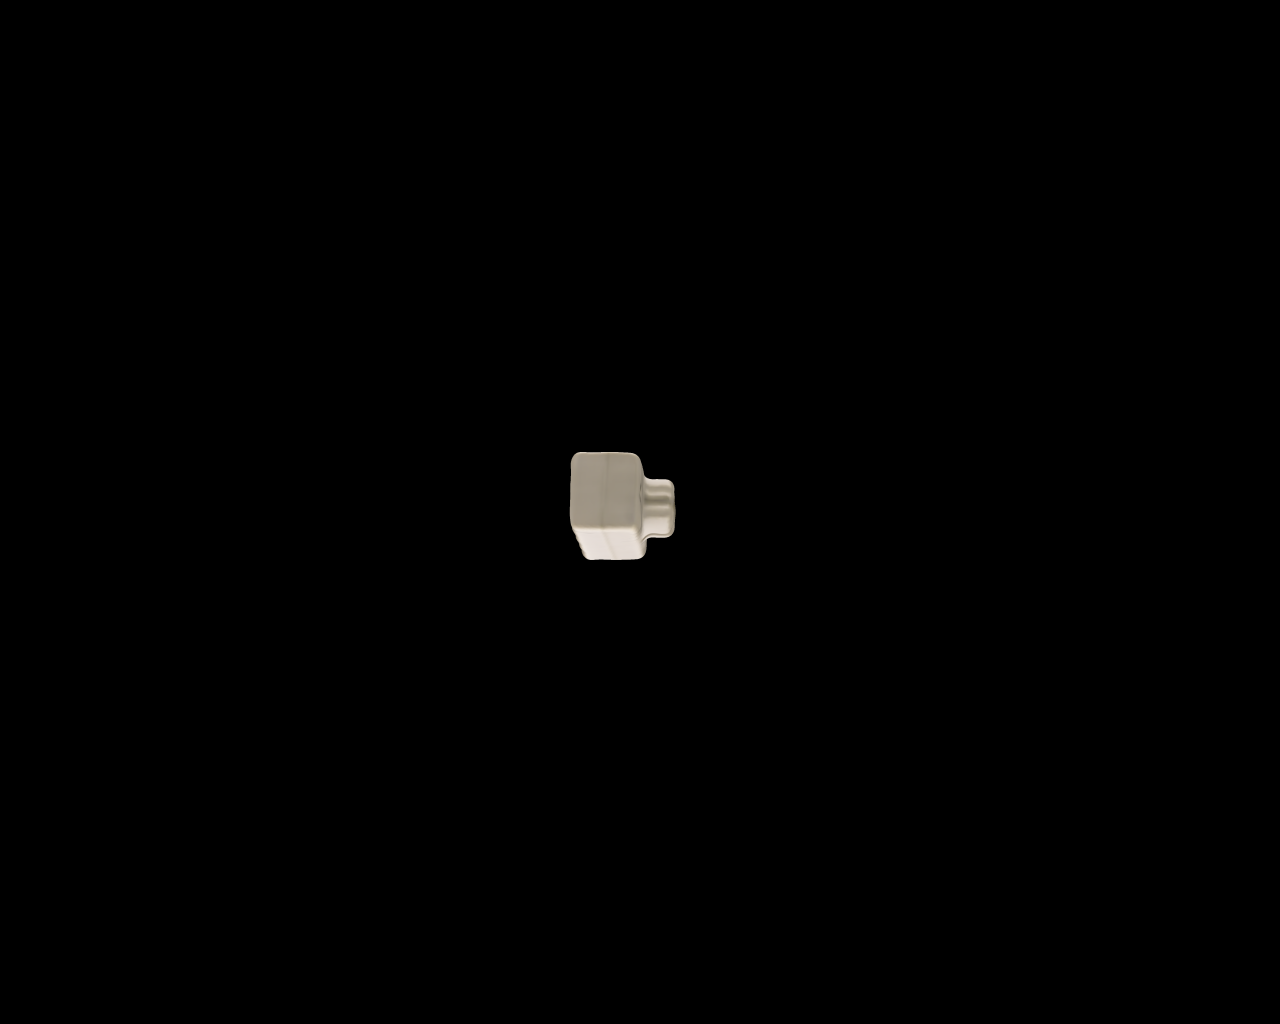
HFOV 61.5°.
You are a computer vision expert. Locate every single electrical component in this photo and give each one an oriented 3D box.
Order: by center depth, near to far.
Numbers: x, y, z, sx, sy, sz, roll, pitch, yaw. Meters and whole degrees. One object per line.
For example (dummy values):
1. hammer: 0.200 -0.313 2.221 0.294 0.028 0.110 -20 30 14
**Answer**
1. electrical component: 0.001 -0.003 0.650 0.076 0.047 0.083 -1 -15 4
